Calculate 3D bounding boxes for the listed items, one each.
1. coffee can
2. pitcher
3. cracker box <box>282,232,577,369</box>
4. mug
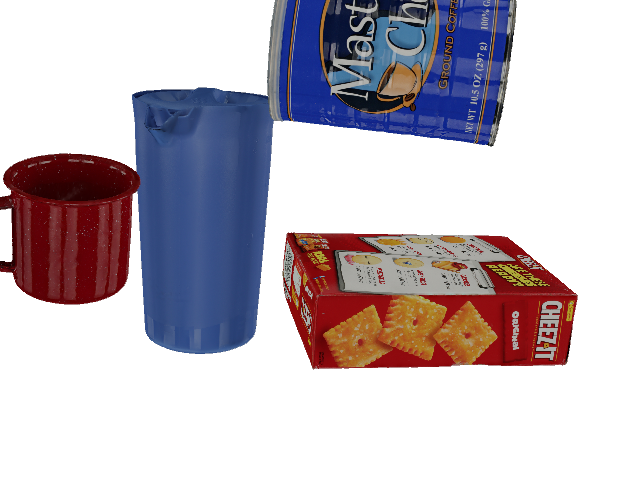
[{"bbox_3d":[0.044,-0.118,0.666,0.140,0.103,0.103,7,1,5],"label":"coffee can"},{"bbox_3d":[-0.107,-0.024,1.022,0.149,0.243,0.145,-3,15,-20],"label":"pitcher"},{"bbox_3d":[0.084,0.049,0.909,0.213,0.072,0.164,1,17,-11],"label":"cracker box"},{"bbox_3d":[-0.186,-0.006,0.748,0.117,0.081,0.093,-7,28,-28],"label":"mug"}]
